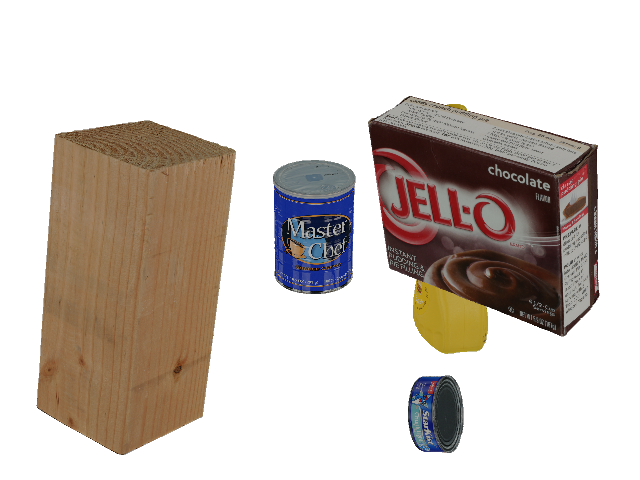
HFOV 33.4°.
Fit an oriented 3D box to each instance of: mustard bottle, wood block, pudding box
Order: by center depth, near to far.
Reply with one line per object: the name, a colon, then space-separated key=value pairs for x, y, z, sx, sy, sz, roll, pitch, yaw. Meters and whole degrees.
pudding box: x=0.079 y=-0.015 z=0.522 sx=0.114 sy=0.090 sz=0.039 roll=20 pitch=44 yaw=38
wood block: x=-0.130 y=0.030 z=0.748 sx=0.090 sy=0.206 sz=0.090 roll=21 pitch=23 yaw=30
mustard bottle: x=0.103 y=-0.014 z=0.837 sx=0.058 sy=0.192 sz=0.096 roll=-4 pitch=27 yaw=-4

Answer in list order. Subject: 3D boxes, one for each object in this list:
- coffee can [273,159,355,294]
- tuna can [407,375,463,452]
coffee can: x=-0.008 y=-0.018 z=1.351 sx=0.103 sy=0.140 sz=0.103 roll=0 pitch=28 yaw=0
tuna can: x=0.129 y=0.194 z=1.194 sx=0.034 sy=0.086 sz=0.086 roll=-5 pitch=-2 yaw=29
